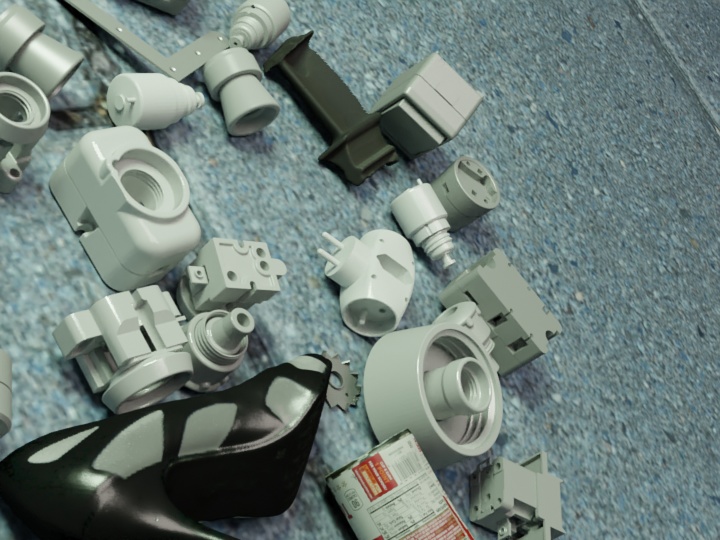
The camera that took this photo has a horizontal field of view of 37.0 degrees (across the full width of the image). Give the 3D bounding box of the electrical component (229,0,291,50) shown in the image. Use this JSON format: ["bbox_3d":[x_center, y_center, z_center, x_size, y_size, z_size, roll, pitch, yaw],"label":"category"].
[{"bbox_3d":[-0.088,-0.205,0.902,0.040,0.040,0.078,44,39,-10],"label":"electrical component"}]

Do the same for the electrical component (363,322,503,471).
[{"bbox_3d":[0.061,0.090,0.787,0.108,0.060,0.108,23,57,-42],"label":"electrical component"}]

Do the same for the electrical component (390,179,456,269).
[{"bbox_3d":[0.057,-0.037,0.918,0.040,0.040,0.078,-17,74,-50],"label":"electrical component"}]

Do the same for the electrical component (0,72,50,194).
[{"bbox_3d":[-0.223,-0.089,0.663,0.066,0.055,0.048,56,38,5],"label":"electrical component"}]

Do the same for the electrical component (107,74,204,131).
[{"bbox_3d":[-0.146,-0.122,0.779,0.078,0.040,0.040,-12,70,-49],"label":"electrical component"}]

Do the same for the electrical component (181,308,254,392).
[{"bbox_3d":[-0.091,0.046,0.684,0.048,0.062,0.048,26,45,-29],"label":"electrical component"}]

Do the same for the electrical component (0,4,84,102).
[{"bbox_3d":[-0.220,-0.143,0.718,0.055,0.045,0.045,40,39,-14],"label":"electrical component"}]

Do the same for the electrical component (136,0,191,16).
[{"bbox_3d":[-0.172,-0.259,0.853,0.100,0.048,0.099,15,51,-37],"label":"electrical component"}]

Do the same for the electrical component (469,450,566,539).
[{"bbox_3d":[0.117,0.174,0.810,0.064,0.042,0.081,29,43,-24],"label":"electrical component"}]

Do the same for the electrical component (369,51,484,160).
[{"bbox_3d":[0.052,-0.141,0.963,0.062,0.096,0.061,42,67,-13],"label":"electrical component"}]

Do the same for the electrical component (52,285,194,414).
[{"bbox_3d":[-0.135,0.049,0.642,0.078,0.058,0.057,-15,69,-50],"label":"electrical component"}]

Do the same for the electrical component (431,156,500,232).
[{"bbox_3d":[0.090,-0.067,0.968,0.055,0.047,0.055,26,45,-29],"label":"electrical component"}]

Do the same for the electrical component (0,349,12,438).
[{"bbox_3d":[-0.244,0.042,0.541,0.138,0.052,0.073,15,51,-37],"label":"electrical component"}]

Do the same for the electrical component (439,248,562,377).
[{"bbox_3d":[0.115,0.038,0.904,0.089,0.056,0.050,51,38,-2],"label":"electrical component"}]

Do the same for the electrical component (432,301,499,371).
[{"bbox_3d":[0.088,0.060,0.870,0.062,0.048,0.048,52,38,-10],"label":"electrical component"}]

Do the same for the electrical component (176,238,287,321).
[{"bbox_3d":[-0.091,0.010,0.718,0.066,0.055,0.048,5,58,-43],"label":"electrical component"}]

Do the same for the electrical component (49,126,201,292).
[{"bbox_3d":[-0.150,-0.043,0.697,0.054,0.059,0.095,-22,78,-51],"label":"electrical component"}]

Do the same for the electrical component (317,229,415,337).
[{"bbox_3d":[0.000,0.000,0.828,0.079,0.043,0.077,35,41,-21],"label":"electrical component"}]

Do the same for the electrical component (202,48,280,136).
[{"bbox_3d":[-0.094,-0.139,0.842,0.045,0.045,0.055,-10,68,-49],"label":"electrical component"}]
